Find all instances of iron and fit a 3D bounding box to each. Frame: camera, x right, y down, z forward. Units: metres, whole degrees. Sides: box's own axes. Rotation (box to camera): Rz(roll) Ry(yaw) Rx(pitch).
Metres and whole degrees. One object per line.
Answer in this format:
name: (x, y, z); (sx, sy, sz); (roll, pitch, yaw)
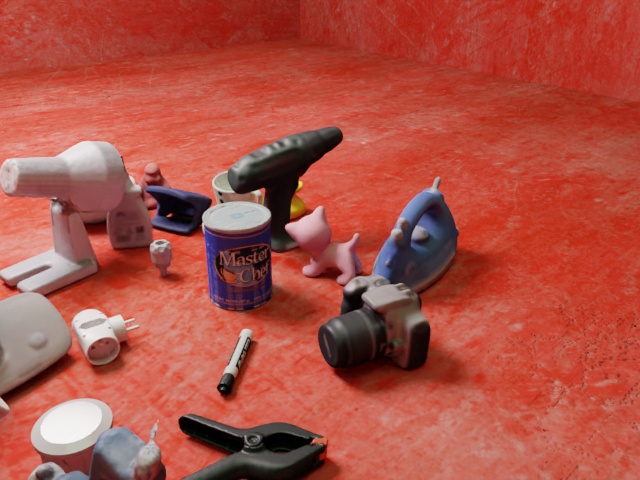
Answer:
iron: (0.155, -0.006, 0.962); (0.118, 0.141, 0.259); (15, 30, 25)

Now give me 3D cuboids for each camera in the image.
camera: (0.061, 0.109, 0.780); (0.137, 0.101, 0.142); (-13, 31, -26)

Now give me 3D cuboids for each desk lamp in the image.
desk lamp: (-0.419, -0.045, 0.932); (0.117, 0.214, 0.204); (19, 33, 31)

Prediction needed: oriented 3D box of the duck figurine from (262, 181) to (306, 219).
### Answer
duck figurine: (-0.078, -0.092, 1.177); (0.105, 0.086, 0.077); (-12, 30, -24)

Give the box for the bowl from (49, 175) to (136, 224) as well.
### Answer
bowl: (-0.453, -0.079, 1.146); (0.167, 0.075, 0.167); (1, 27, 0)

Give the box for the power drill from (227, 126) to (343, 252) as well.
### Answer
power drill: (-0.056, -0.093, 1.047); (0.230, 0.208, 0.075); (-17, 33, -32)

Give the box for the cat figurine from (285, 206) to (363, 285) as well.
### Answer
cat figurine: (0.009, 0.003, 0.963); (0.127, 0.118, 0.067); (11, 29, 17)

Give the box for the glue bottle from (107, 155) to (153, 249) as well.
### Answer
glue bottle: (-0.346, -0.068, 1.024); (0.078, 0.173, 0.037); (-4, 28, -11)

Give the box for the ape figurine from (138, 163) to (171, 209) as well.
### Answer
ape figurine: (-0.352, -0.117, 1.206); (0.077, 0.092, 0.076); (3, 28, 4)

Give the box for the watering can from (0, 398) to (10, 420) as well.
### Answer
watering can: (-0.369, 0.191, 0.501); (0.100, 0.194, 0.173); (11, 29, 18)

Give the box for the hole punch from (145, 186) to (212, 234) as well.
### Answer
hole punch: (-0.277, -0.075, 1.129); (0.108, 0.091, 0.101); (12, 29, 20)

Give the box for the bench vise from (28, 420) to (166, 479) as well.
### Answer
bench vise: (-0.164, 0.219, 0.430); (0.207, 0.220, 0.122); (9, 28, 14)

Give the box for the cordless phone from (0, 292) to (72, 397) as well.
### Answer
cordless phone: (-0.398, 0.090, 0.703); (0.093, 0.185, 0.148); (16, 31, 26)
